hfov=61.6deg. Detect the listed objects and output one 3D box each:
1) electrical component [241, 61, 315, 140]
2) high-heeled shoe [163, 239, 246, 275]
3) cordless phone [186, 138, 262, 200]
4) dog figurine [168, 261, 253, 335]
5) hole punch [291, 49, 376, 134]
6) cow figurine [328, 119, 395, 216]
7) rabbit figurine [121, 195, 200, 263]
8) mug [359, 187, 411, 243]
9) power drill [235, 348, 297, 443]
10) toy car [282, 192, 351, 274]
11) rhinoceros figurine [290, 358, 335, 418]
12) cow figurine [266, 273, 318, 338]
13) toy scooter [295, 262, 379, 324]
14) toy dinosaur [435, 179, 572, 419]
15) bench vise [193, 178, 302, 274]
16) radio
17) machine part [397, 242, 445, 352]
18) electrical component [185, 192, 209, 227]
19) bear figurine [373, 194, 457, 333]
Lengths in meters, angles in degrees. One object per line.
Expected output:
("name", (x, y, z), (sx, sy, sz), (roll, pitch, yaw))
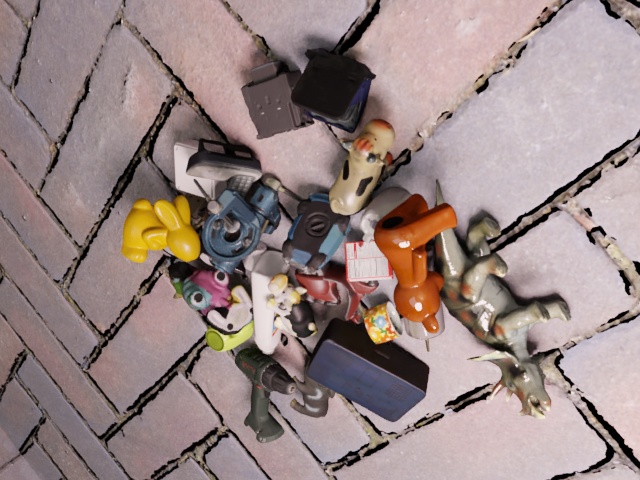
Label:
("electrical component", (-0.084, -0.268, 1.025), (0.115, 0.058, 0.134), (-9, 106, 33))
("high-heeled shoe", (-0.285, 0.046, 1.276), (0.249, 0.086, 0.145), (38, 129, 18))
("cordless phone", (-0.214, -0.108, 1.120), (0.184, 0.146, 0.089), (-64, 37, 30))
("dog figurine", (-0.267, 0.129, 1.259), (0.191, 0.108, 0.219), (50, 157, -23))
("hole punch", (0.026, -0.260, 0.950), (0.142, 0.092, 0.115), (27, 87, 23))
("cow figurine", (0.071, -0.126, 0.944), (0.085, 0.127, 0.194), (35, 127, 12))
("rabbit figurine", (-0.334, -0.020, 1.188), (0.173, 0.122, 0.162), (24, 109, 19))
("mug", (0.110, -0.036, 0.970), (0.081, 0.107, 0.109), (48, 125, 8))
("power drill", (-0.128, 0.370, 1.267), (0.232, 0.086, 0.207), (26, 127, 49))
("toy car", (-0.002, -0.003, 1.053), (0.109, 0.161, 0.102), (20, 164, 18))
("rhinoceros figurine", (-0.003, 0.330, 1.221), (0.112, 0.073, 0.190), (27, 123, 22))
("cow figurine", (-0.056, 0.141, 1.109), (0.098, 0.068, 0.167), (28, 152, 29))
("toy scooter", (0.034, 0.105, 1.102), (0.184, 0.075, 0.135), (7, 115, 25))
("toy dinosaur", (0.276, 0.100, 0.925), (0.192, 0.131, 0.405), (-43, 78, 36))
("bench vise", (-0.151, -0.045, 1.045), (0.129, 0.240, 0.223), (41, 84, 19))
("radio", (0.094, 0.268, 1.097), (0.230, 0.073, 0.131), (29, 126, -1))
("machine part", (0.185, 0.093, 0.998), (0.079, 0.079, 0.243), (-2, 109, 33))
("electrical component", (-0.292, -0.076, 1.236), (0.102, 0.078, 0.045), (21, 159, 19))
("bear figurine", (0.167, 0.042, 0.882), (0.195, 0.132, 0.120), (63, 166, -22))
